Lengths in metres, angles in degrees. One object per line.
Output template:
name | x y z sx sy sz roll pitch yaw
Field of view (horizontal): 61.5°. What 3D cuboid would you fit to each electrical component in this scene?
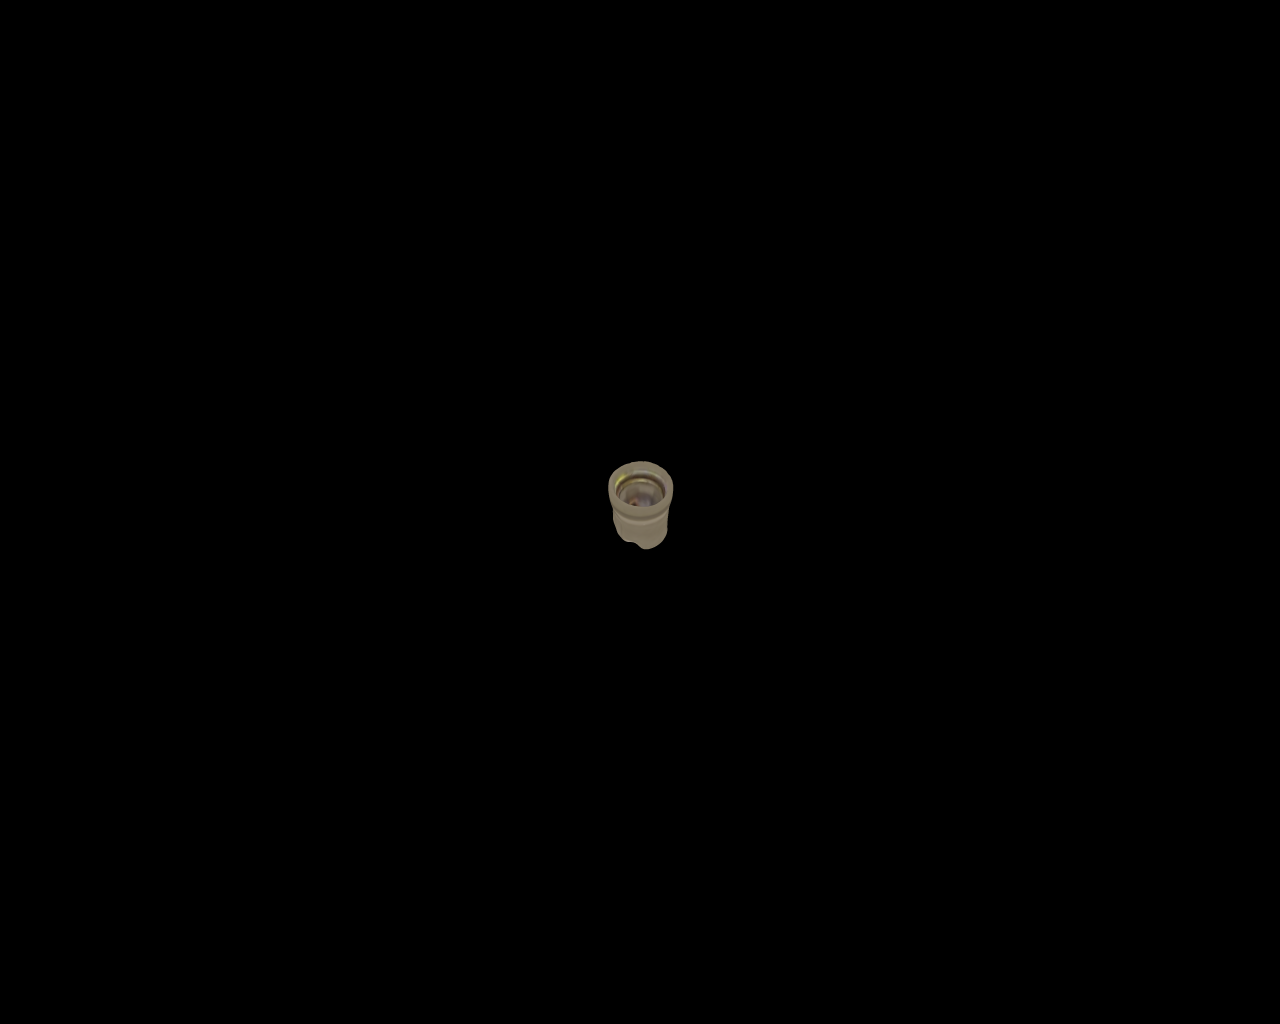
electrical component | 0.001 -0.003 0.650 0.040 0.040 0.046 0 -40 0
